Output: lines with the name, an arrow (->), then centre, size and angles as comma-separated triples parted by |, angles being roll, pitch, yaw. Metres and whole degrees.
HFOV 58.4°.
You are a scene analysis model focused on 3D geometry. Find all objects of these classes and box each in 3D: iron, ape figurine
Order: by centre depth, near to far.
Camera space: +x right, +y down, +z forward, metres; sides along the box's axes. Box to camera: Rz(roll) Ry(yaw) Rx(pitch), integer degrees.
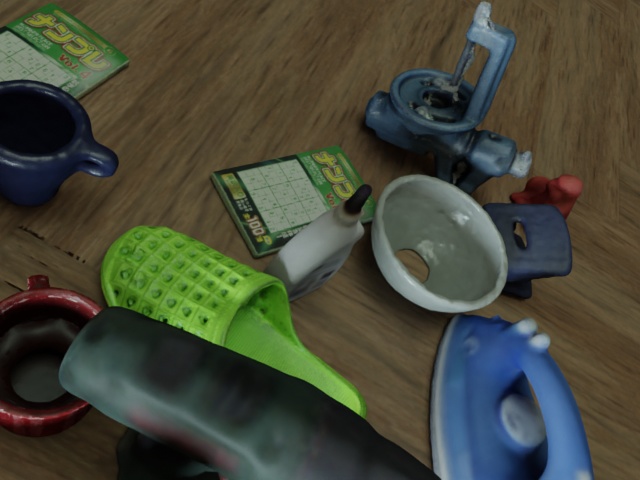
iron -> 0.185, 0.162, 0.534 | 0.119, 0.141, 0.258 | 11, 55, -21
ape figurine -> 0.315, -0.057, 0.777 | 0.076, 0.092, 0.078 | 32, 50, -6

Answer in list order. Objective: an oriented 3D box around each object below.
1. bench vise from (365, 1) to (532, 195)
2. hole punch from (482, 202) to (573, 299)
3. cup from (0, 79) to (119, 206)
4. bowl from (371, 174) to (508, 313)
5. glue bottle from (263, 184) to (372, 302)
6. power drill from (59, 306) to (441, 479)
bench vise -> 0.185, -0.168, 0.697 | 0.208, 0.219, 0.121 | 21, 52, -14
hole punch -> 0.238, 0.007, 0.695 | 0.101, 0.091, 0.108 | 16, 54, -18
cup -> -0.234, -0.068, 0.491 | 0.118, 0.094, 0.091 | 22, 52, -14
bowl -> 0.121, 0.014, 0.639 | 0.168, 0.074, 0.167 | 14, 55, -20
glue bottle -> 0.005, 0.002, 0.521 | 0.078, 0.173, 0.037 | -20, 70, -36
power drill -> -0.060, 0.137, 0.377 | 0.230, 0.208, 0.076 | 31, 50, -6
